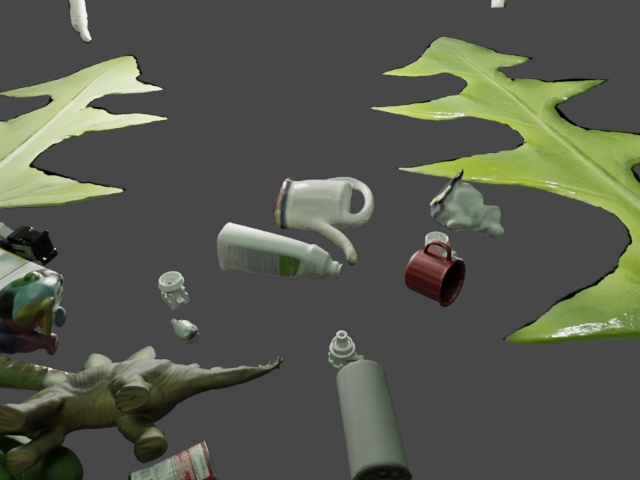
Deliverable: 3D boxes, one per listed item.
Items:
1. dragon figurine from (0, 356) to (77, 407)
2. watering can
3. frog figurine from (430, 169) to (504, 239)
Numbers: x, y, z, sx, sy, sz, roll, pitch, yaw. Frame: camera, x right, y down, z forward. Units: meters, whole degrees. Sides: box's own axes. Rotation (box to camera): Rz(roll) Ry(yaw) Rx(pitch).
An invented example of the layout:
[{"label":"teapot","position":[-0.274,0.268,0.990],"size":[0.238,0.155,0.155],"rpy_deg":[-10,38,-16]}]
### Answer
[{"label":"dragon figurine","position":[-0.557,0.166,0.774],"size":[0.410,0.238,0.125],"rpy_deg":[-8,30,-3]},{"label":"watering can","position":[0.003,-0.057,1.136],"size":[0.224,0.102,0.355],"rpy_deg":[1,31,9]},{"label":"frog figurine","position":[0.331,-0.058,1.143],"size":[0.160,0.120,0.140],"rpy_deg":[44,37,2]}]
